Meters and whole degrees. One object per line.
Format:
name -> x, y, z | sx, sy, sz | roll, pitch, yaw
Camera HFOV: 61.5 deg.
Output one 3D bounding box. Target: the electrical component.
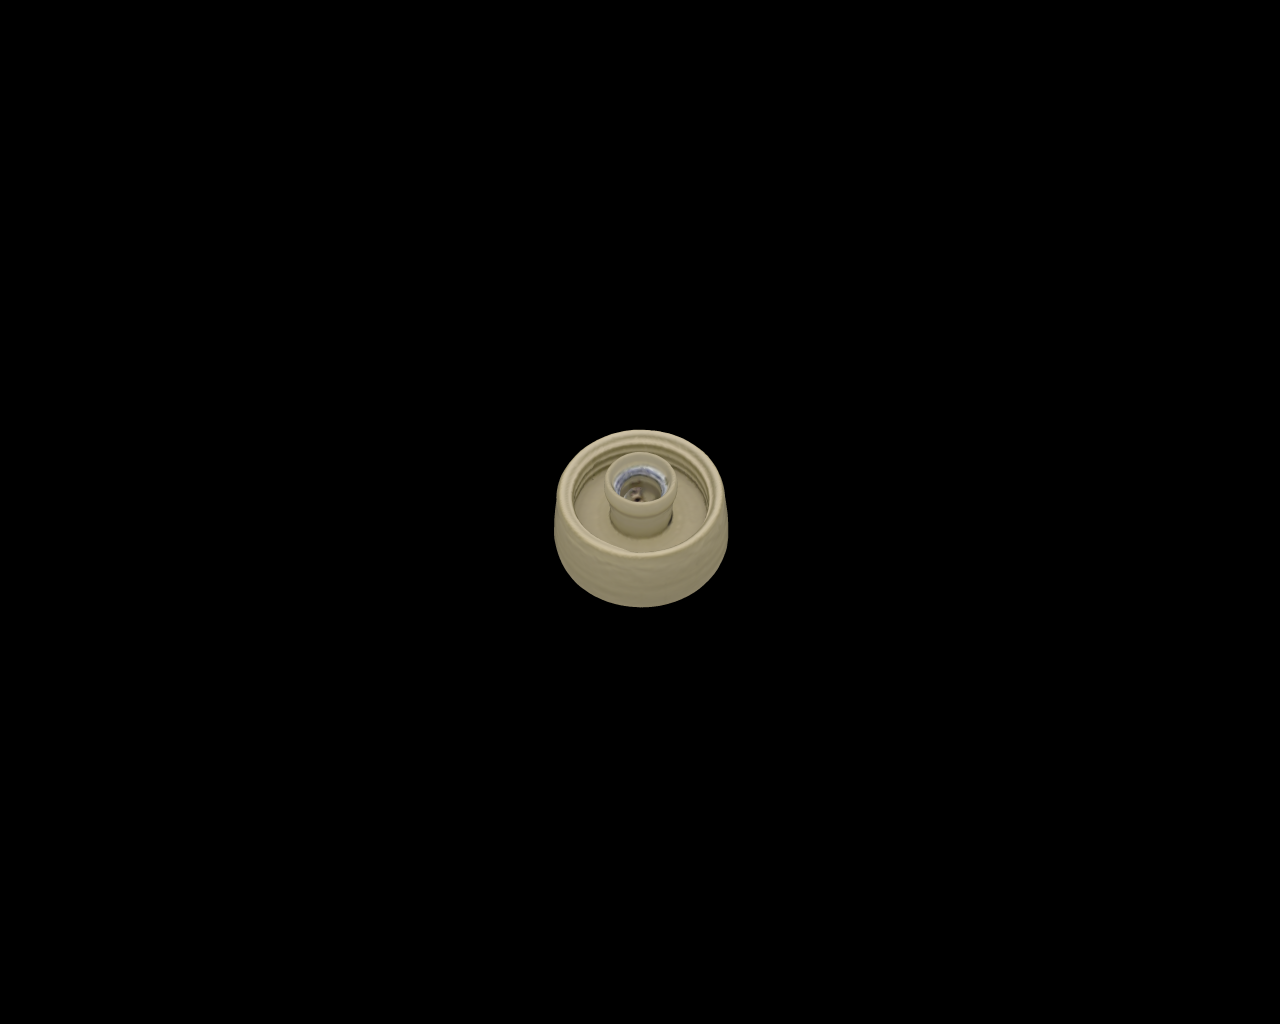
electrical component -> 0.001, -0.003, 0.650 | 0.108, 0.108, 0.060 | 0, -37, 0
